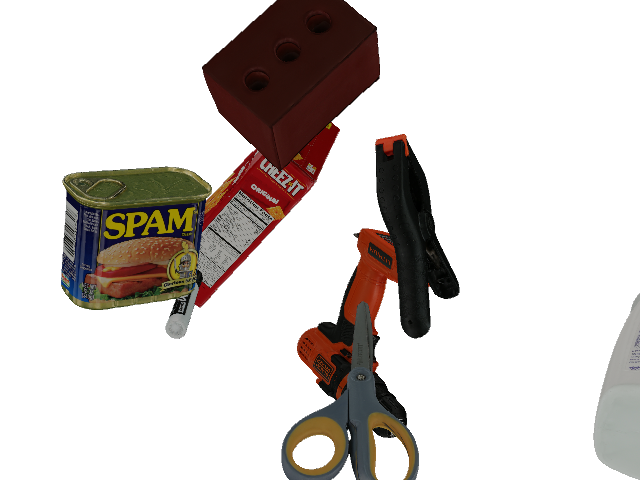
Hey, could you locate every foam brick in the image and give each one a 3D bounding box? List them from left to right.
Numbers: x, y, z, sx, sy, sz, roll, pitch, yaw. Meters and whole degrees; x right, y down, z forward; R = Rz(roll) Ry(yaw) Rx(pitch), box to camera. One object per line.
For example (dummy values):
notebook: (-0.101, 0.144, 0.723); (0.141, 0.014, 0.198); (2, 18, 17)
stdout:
foam brick: (-0.014, -0.087, 0.556); (0.053, 0.078, 0.051); (42, -10, 17)

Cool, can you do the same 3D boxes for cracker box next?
cracker box: (-0.081, -0.047, 1.212); (0.072, 0.214, 0.164); (39, 26, -9)

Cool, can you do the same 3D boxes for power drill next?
power drill: (0.059, 0.095, 1.149); (0.057, 0.188, 0.185); (13, 18, -41)

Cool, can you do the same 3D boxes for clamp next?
clamp: (0.078, -0.003, 0.922); (0.039, 0.171, 0.120); (-15, 18, 20)

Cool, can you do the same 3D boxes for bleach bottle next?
bleach bottle: (0.258, 0.083, 0.740); (0.103, 0.068, 0.250); (11, 21, 20)

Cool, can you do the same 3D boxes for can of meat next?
can of meat: (-0.133, -0.002, 0.763); (0.101, 0.084, 0.058); (-7, 28, -34)

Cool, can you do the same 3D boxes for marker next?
marker: (-0.127, 0.057, 1.009); (0.020, 0.020, 0.121); (0, 22, 2)

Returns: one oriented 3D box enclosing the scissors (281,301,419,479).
scissors: (0.010, 0.105, 0.731); (0.096, 0.016, 0.202); (-6, 32, -11)
